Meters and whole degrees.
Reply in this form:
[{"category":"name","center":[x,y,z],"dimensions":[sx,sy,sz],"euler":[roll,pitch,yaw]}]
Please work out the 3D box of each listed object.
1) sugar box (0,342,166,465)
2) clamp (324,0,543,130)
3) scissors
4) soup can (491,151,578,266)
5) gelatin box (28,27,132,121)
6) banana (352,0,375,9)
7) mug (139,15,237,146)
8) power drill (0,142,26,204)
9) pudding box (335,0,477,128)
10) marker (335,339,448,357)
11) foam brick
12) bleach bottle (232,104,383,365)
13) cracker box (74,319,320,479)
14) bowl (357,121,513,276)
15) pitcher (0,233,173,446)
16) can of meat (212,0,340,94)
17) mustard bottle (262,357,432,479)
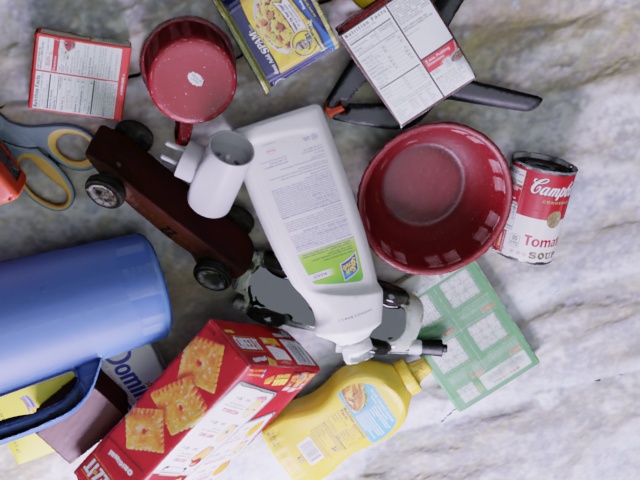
[{"category":"sugar box","center":[-0.246,0.158,1.108],"dimensions":[0.176,0.048,0.093],"euler":[-20,112,-1]},{"category":"clamp","center":[0.099,-0.178,1.044],"dimensions":[0.210,0.036,0.164],"euler":[-17,104,2]},{"category":"scissors","center":[-0.287,-0.117,1.013],"dimensions":[0.096,0.016,0.201],"euler":[-33,112,2]},{"category":"soup can","center":[0.220,-0.033,1.103],"dimensions":[0.068,0.068,0.102],"euler":[7,110,-12]},{"category":"gelatin box","center":[-0.226,-0.155,1.002],"dimensions":[0.089,0.030,0.073],"euler":[7,110,-12]},{"category":"banana","center":[0.041,-0.294,0.990],"dimensions":[0.069,0.037,0.198],"euler":[-11,109,-4]},{"category":"mug","center":[-0.123,-0.145,0.995],"dimensions":[0.093,0.081,0.117],"euler":[8,109,-13]},{"category":"power drill","center":[-0.357,-0.014,0.952],"dimensions":[0.187,0.184,0.057],"euler":[-33,110,1]},{"category":"pudding box","center":[0.081,-0.176,0.998],"dimensions":[0.090,0.039,0.113],"euler":[-32,110,11]},{"category":"marker","center":[0.077,0.114,1.150],"dimensions":[0.121,0.020,0.020],"euler":[2,110,-1]},{"category":"foam brick","center":[-0.237,0.172,1.061],"dimensions":[0.078,0.053,0.051],"euler":[-39,112,3]},{"category":"bleach bottle","center":[-0.007,0.001,1.039],"dimensions":[0.102,0.068,0.251],"euler":[-18,94,-3]},{"category":"cracker box","center":[-0.121,0.178,1.072],"dimensions":[0.214,0.164,0.072],"euler":[-47,68,12]},{"category":"bowl","center":[0.111,-0.048,1.085],"dimensions":[0.162,0.055,0.162],"euler":[-3,111,-8]},{"category":"pitcher","center":[-0.266,0.084,1.012],"dimensions":[0.242,0.145,0.149],"euler":[-16,118,-17]},{"category":"can of meat","center":[-0.041,-0.203,1.001],"dimensions":[0.084,0.057,0.102],"euler":[-30,112,1]},{"category":"mustard bottle","center":[0.037,0.184,1.158],"dimensions":[0.191,0.058,0.096],"euler":[-32,113,3]}]
